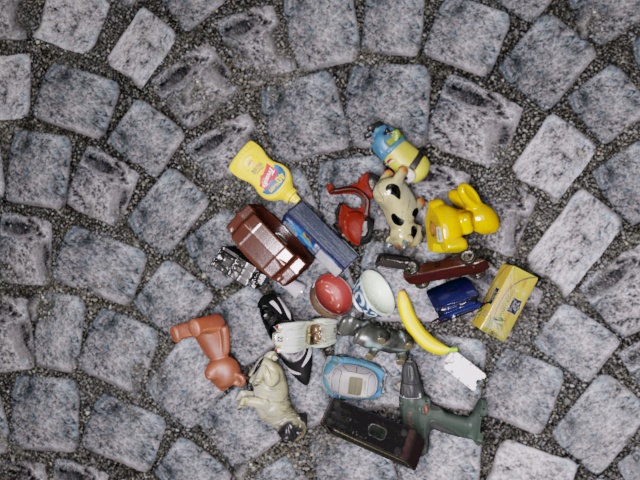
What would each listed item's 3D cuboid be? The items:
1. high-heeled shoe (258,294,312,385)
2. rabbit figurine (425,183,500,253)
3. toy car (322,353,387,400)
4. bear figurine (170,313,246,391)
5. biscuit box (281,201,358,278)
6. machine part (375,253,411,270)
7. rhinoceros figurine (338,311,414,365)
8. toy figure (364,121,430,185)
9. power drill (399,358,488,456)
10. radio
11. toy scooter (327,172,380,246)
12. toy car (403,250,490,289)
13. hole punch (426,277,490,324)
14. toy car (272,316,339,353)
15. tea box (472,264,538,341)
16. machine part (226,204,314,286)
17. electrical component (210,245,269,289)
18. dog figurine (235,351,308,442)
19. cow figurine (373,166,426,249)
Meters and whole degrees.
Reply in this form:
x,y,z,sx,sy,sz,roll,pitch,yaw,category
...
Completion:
x,y,z,sx,sy,sz,roll,pitch,yaw,category
-0.081,0.245,1.301,0.086,0.145,0.248,-24,86,6,high-heeled shoe
0.345,-0.050,1.294,0.173,0.122,0.162,-7,80,-9,rabbit figurine
0.081,0.345,1.308,0.162,0.103,0.109,10,92,8,toy car
-0.273,0.287,1.334,0.120,0.132,0.195,-18,83,39,bear figurine
-0.003,-0.004,1.322,0.203,0.059,0.063,46,59,7,biscuit box
0.168,0.052,1.282,0.084,0.139,0.039,2,86,-3,machine part
0.138,0.230,1.302,0.190,0.112,0.073,17,120,-7,rhinoceros figurine
0.191,-0.214,1.310,0.089,0.082,0.180,-39,84,6,toy figure
0.294,0.409,1.299,0.207,0.086,0.231,5,92,2,power drill
0.120,0.448,1.253,0.230,0.131,0.073,14,65,25,radio
0.075,-0.081,1.323,0.135,0.075,0.183,10,88,5,toy scooter
0.295,0.067,1.270,0.202,0.089,0.053,-15,50,27,toy car
0.320,0.142,1.283,0.142,0.115,0.092,-18,80,4,hole punch
-0.033,0.225,1.285,0.056,0.201,0.073,4,92,44,toy car
0.436,0.146,1.277,0.068,0.098,0.169,28,91,4,tea box
-0.116,0.011,1.277,0.087,0.201,0.201,-45,87,7,machine part
-0.188,0.067,1.328,0.134,0.115,0.058,30,97,5,electrical component
-0.094,0.390,1.337,0.190,0.121,0.172,31,96,-10,dog figurine
0.190,-0.062,1.285,0.127,0.086,0.194,-46,119,-27,cow figurine
